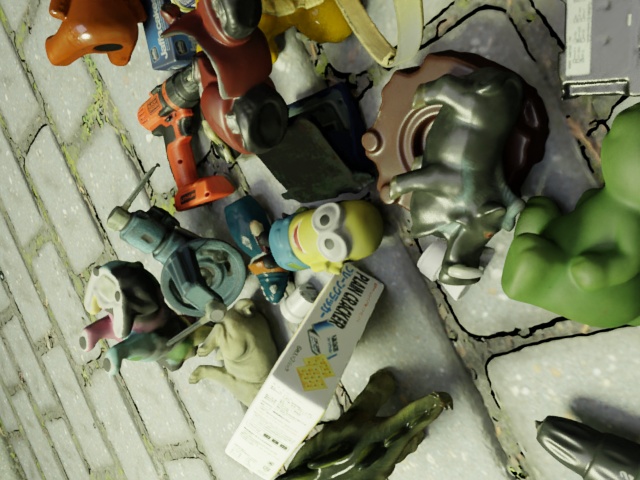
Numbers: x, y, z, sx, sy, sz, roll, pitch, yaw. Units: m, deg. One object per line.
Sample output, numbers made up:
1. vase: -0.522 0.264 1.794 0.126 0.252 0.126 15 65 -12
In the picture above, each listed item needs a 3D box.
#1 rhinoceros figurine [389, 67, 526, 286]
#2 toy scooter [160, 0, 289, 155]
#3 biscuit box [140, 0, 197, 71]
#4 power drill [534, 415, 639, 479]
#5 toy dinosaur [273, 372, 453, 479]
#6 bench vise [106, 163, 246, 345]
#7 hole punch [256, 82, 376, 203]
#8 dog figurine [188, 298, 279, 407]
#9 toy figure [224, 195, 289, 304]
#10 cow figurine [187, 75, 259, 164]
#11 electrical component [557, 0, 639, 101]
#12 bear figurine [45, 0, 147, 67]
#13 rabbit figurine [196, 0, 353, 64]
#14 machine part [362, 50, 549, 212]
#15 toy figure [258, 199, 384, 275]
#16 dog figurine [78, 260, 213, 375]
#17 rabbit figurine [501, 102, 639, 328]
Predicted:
1. rhinoceros figurine: 0.125 -0.053 0.470 0.112 0.073 0.190 14 113 23
2. toy scooter: -0.102 -0.175 0.534 0.135 0.075 0.183 26 142 33
3. biscuit box: -0.212 -0.339 0.734 0.063 0.059 0.202 1 106 41
4. power drill: 0.322 0.174 0.444 0.232 0.086 0.207 35 122 25
5. toy dinosaur: 0.037 0.258 0.642 0.105 0.198 0.471 46 132 15
6. bench vise: -0.183 0.034 0.732 0.223 0.129 0.241 50 177 -31
7. hole punch: -0.002 -0.111 0.630 0.142 0.092 0.115 -11 127 40
8. dog figurine: -0.078 0.196 0.802 0.191 0.121 0.172 31 128 12
9. toy figure: -0.082 0.014 0.752 0.058 0.064 0.154 -25 94 6
10. cow figurine: -0.122 -0.180 0.689 0.068 0.098 0.167 -26 88 50
11. electrical component: 0.251 -0.163 0.396 0.134 0.058 0.114 9 113 38
12. bear figurine: -0.305 -0.339 0.698 0.132 0.120 0.195 -6 99 54
13. rabbit figurine: -0.040 -0.265 0.596 0.173 0.122 0.162 12 104 23
14. machine part: 0.128 -0.095 0.530 0.180 0.056 0.179 15 115 35
15. toy figure: -0.002 -0.006 0.662 0.180 0.089 0.082 -16 107 52
16. dog figurine: -0.253 0.122 0.846 0.109 0.219 0.191 18 99 33
17. rabbit figurine: 0.241 -0.014 0.416 0.159 0.121 0.170 30 126 22
